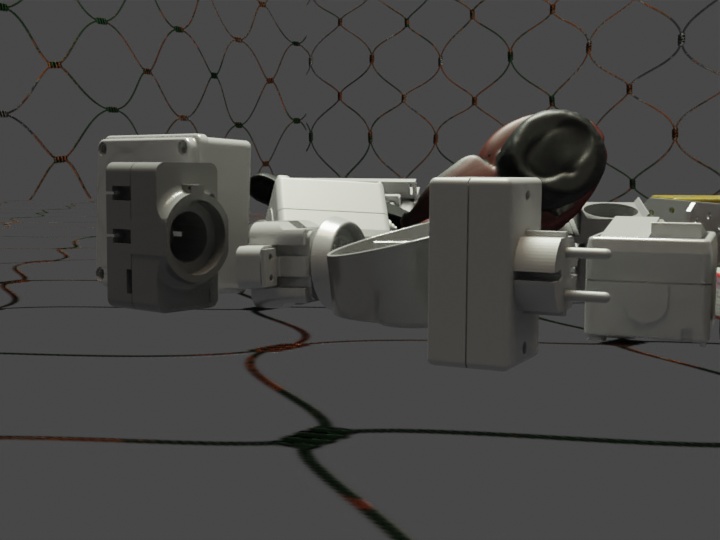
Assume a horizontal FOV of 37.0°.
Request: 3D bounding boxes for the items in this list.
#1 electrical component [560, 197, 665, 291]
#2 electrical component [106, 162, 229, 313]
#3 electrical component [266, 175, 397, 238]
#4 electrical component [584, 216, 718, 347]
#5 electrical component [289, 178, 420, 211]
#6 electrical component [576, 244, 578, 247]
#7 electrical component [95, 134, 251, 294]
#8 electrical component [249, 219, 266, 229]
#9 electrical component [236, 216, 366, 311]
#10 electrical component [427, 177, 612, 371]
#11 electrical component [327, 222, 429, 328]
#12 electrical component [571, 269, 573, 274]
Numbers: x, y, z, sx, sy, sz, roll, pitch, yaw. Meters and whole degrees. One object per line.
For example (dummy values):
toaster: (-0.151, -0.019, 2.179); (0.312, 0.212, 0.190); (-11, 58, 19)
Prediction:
electrical component: (0.172, -0.015, 0.745); (0.081, 0.063, 0.042); (1, 20, 5)
electrical component: (-0.119, -0.021, 0.662); (0.056, 0.089, 0.050); (5, 7, 39)
electrical component: (-0.018, -0.025, 0.788); (0.096, 0.061, 0.061); (2, -35, -14)
electrical component: (0.159, 0.003, 0.580); (0.062, 0.061, 0.096); (2, 6, 20)
electrical component: (-0.007, -0.044, 1.015); (0.121, 0.078, 0.063); (2, 35, 12)
electrical component: (0.139, -0.013, 0.843); (0.062, 0.043, 0.043); (1, 5, -1)
electrical component: (-0.132, -0.039, 0.755); (0.109, 0.108, 0.056); (5, 5, 41)
electrical component: (-0.065, -0.021, 0.904); (0.055, 0.045, 0.045); (-5, 8, -43)
electrical component: (-0.031, -0.004, 0.663); (0.057, 0.058, 0.078); (0, 5, 28)
electrical component: (0.073, 0.001, 0.477); (0.076, 0.083, 0.047); (3, 6, 26)
electrical component: (0.031, -0.002, 0.601); (0.099, 0.064, 0.099); (0, 5, 0)
electrical component: (0.202, -0.021, 0.884); (0.080, 0.051, 0.080); (0, 5, 0)
